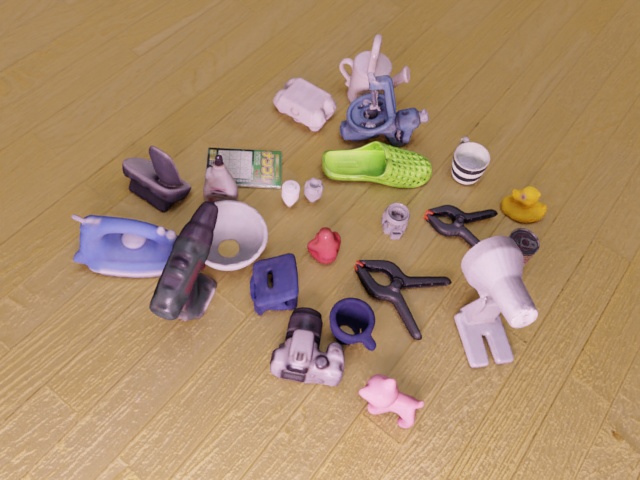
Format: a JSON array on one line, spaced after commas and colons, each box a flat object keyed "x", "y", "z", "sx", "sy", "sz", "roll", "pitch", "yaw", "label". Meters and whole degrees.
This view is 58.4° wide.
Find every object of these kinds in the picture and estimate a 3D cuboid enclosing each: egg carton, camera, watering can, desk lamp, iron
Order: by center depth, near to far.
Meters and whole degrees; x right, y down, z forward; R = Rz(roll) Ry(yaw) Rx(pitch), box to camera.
[{"x": -0.018, "y": 0.204, "z": 1.125, "sx": 0.143, "sy": 0.101, "sz": 0.137, "roll": 10, "pitch": 60, "yaw": -1, "label": "camera"}, {"x": 0.354, "y": 0.125, "z": 1.152, "sx": 0.118, "sy": 0.213, "sz": 0.203, "roll": -7, "pitch": 62, "yaw": -11, "label": "desk lamp"}, {"x": -0.372, "y": -0.002, "z": 1.172, "sx": 0.258, "sy": 0.141, "sz": 0.118, "roll": 5, "pitch": 60, "yaw": -4, "label": "iron"}, {"x": -0.039, "y": -0.344, "z": 1.449, "sx": 0.150, "sy": 0.069, "sz": 0.107, "roll": 31, "pitch": 62, "yaw": 10, "label": "egg carton"}, {"x": 0.139, "y": -0.432, "z": 1.449, "sx": 0.173, "sy": 0.194, "sz": 0.101, "roll": -3, "pitch": 61, "yaw": -9, "label": "watering can"}]

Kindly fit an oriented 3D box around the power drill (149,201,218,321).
[{"x": -0.252, "y": 0.063, "z": 1.113, "sx": 0.075, "sy": 0.208, "sz": 0.230, "roll": 18, "pitch": 60, "yaw": 4, "label": "power drill"}]

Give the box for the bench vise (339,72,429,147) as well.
[{"x": 0.159, "y": -0.325, "z": 1.377, "sx": 0.208, "sy": 0.220, "sz": 0.121, "roll": -16, "pitch": 64, "yaw": -15, "label": "bench vise"}]

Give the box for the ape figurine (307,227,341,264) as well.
[{"x": 0.011, "y": 0.004, "z": 1.246, "sx": 0.078, "sy": 0.092, "sz": 0.076, "roll": -3, "pitch": 61, "yaw": -9, "label": "ape figurine"}]

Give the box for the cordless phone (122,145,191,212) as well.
[{"x": -0.360, "y": -0.160, "z": 1.238, "sx": 0.147, "sy": 0.185, "sz": 0.094, "roll": 28, "pitch": 61, "yaw": 9, "label": "cordless phone"}]

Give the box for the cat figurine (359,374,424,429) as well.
[{"x": 0.135, "y": 0.296, "z": 1.083, "sx": 0.127, "sy": 0.118, "sz": 0.067, "roll": 20, "pitch": 60, "yaw": 4, "label": "cat figurine"}]

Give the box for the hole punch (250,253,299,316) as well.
[{"x": -0.094, "y": 0.090, "z": 1.185, "sx": 0.101, "sy": 0.091, "sz": 0.108, "roll": -3, "pitch": 61, "yaw": -9, "label": "hole punch"}]

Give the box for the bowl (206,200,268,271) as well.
[{"x": -0.196, "y": 0.002, "z": 1.231, "sx": 0.167, "sy": 0.075, "sz": 0.167, "roll": 3, "pitch": 60, "yaw": -5, "label": "bowl"}]

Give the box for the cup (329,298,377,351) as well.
[{"x": 0.068, "y": 0.184, "z": 1.151, "sx": 0.092, "sy": 0.095, "sz": 0.117, "roll": -32, "pitch": 69, "yaw": -22, "label": "cup"}]

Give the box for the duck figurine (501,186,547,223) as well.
[{"x": 0.496, "y": -0.092, "z": 1.366, "sx": 0.104, "sy": 0.086, "sz": 0.077, "roll": 16, "pitch": 60, "yaw": 2, "label": "duck figurine"}]

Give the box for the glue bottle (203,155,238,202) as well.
[{"x": -0.218, "y": -0.131, "z": 1.246, "sx": 0.078, "sy": 0.173, "sz": 0.037, "roll": 5, "pitch": 60, "yaw": -4, "label": "glue bottle"}]
